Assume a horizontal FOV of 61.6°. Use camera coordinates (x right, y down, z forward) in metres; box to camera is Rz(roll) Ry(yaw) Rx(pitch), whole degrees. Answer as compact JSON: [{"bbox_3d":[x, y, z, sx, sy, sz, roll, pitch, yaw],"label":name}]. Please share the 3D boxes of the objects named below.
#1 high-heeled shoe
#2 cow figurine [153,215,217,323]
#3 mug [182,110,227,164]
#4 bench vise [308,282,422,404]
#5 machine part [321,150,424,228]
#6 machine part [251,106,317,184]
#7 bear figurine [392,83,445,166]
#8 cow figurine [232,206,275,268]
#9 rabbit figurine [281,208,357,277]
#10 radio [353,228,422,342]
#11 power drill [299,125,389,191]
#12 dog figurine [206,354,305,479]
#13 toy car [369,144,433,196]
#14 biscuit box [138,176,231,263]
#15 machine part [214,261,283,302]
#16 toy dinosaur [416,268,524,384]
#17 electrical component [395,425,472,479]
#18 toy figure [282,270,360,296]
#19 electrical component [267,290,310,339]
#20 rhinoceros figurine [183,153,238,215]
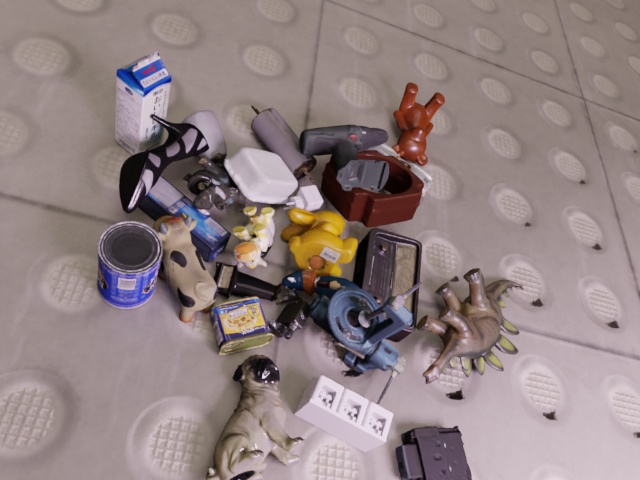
[{"bbox_3d":[-0.301,-0.136,1.062,0.145,0.086,0.249,35,56,-42],"label":"high-heeled shoe"},{"bbox_3d":[-0.254,0.040,0.991,0.085,0.127,0.195,-19,71,-35],"label":"cow figurine"},{"bbox_3d":[-0.259,-0.218,1.185,0.109,0.081,0.107,-24,81,-39],"label":"mug"},{"bbox_3d":[0.097,0.164,0.981,0.223,0.240,0.129,47,52,0],"label":"bench vise"},{"bbox_3d":[0.119,-0.120,1.243,0.201,0.087,0.202,-11,42,-29],"label":"machine part"},{"bbox_3d":[-0.086,-0.225,1.265,0.079,0.079,0.243,-30,74,-35],"label":"machine part"},{"bbox_3d":[0.255,-0.303,1.431,0.120,0.131,0.196,19,48,-7],"label":"bear figurine"},{"bbox_3d":[-0.132,0.010,1.070,0.068,0.098,0.167,2,35,9],"label":"cow figurine"},{"bbox_3d":[-0.002,-0.003,1.154,0.162,0.121,0.173,20,39,2],"label":"rabbit figurine"},{"bbox_3d":[0.141,0.091,1.158,0.131,0.073,0.229,19,54,-11],"label":"radio"},{"bbox_3d":[0.081,-0.194,1.192,0.232,0.085,0.207,-2,43,-19],"label":"power drill"},{"bbox_3d":[-0.130,0.298,0.908,0.172,0.121,0.191,-8,49,-31],"label":"dog figurine"},{"bbox_3d":[0.193,-0.183,1.368,0.202,0.056,0.073,34,53,0],"label":"toy car"},{"bbox_3d":[-0.275,-0.043,1.075,0.203,0.062,0.059,39,52,4],"label":"biscuit box"},{"bbox_3d":[-0.144,0.088,1.063,0.139,0.039,0.084,14,46,-12],"label":"machine part"},{"bbox_3d":[0.341,0.170,1.161,0.471,0.105,0.198,-38,97,-43],"label":"toy dinosaur"},{"bbox_3d":[0.207,0.407,0.993,0.134,0.058,0.115,3,56,-22],"label":"electrical component"},{"bbox_3d":[0.001,0.093,1.080,0.155,0.064,0.058,16,35,8],"label":"toy figure"},{"bbox_3d":[-0.062,0.145,1.044,0.045,0.078,0.102,49,56,-20],"label":"electrical component"},{"bbox_3d":[-0.219,-0.111,1.104,0.112,0.073,0.190,47,19,-10],"label":"rhinoceros figurine"}]
